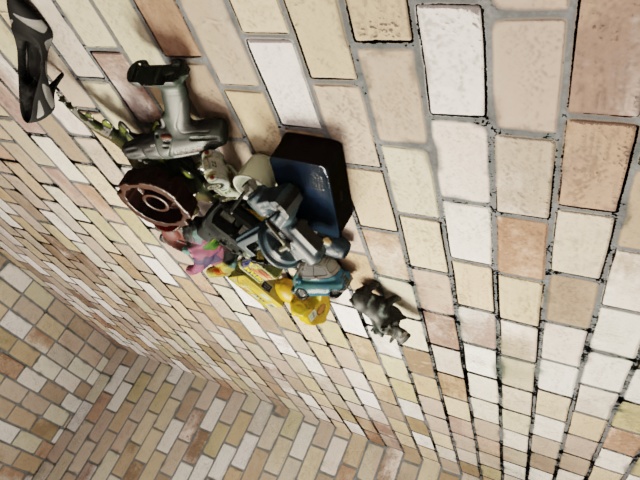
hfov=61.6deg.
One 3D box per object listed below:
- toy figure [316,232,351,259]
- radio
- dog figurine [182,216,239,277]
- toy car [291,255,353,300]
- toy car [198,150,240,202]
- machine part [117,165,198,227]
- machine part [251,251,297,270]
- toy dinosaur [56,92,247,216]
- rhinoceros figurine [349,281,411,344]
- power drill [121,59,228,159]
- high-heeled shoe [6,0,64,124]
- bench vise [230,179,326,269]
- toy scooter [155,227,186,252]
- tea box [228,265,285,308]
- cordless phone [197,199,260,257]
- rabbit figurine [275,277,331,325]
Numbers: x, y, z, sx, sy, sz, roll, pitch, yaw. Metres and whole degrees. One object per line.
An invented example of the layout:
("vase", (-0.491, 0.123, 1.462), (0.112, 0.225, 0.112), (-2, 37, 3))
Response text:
("toy figure", (-0.003, -0.002, 1.275), (0.155, 0.058, 0.064), (23, 146, 17))
("radio", (-0.015, -0.108, 1.094), (0.131, 0.073, 0.229), (17, 148, 20))
("dog figurine", (-0.293, 0.005, 1.474), (0.191, 0.108, 0.219), (6, 143, -26))
("toy car", (-0.003, 0.088, 1.382), (0.162, 0.109, 0.102), (-1, 119, 28))
("toy car", (-0.211, -0.135, 1.151), (0.056, 0.073, 0.201), (-14, 171, 2))
("machine part", (-0.369, -0.097, 1.227), (0.179, 0.056, 0.179), (12, 149, 8))
("machine part", (-0.115, 0.049, 1.429), (0.139, 0.084, 0.039), (12, 127, -15))
("toy dinosaur", (-0.382, -0.188, 1.244), (0.471, 0.105, 0.198), (24, 147, -11))
("rhinoceros figurine", (0.163, 0.193, 1.403), (0.190, 0.112, 0.073), (41, 147, -10))
("power drill", (-0.306, -0.242, 1.048), (0.232, 0.086, 0.207), (-2, 135, 4))
("high-heeled shoe", (-0.604, -0.359, 1.092), (0.086, 0.145, 0.248), (18, 152, 14))
("bench vise", (-0.109, -0.019, 1.117), (0.223, 0.129, 0.241), (37, 143, -23))
("toy scooter", (-0.410, -0.012, 1.580), (0.135, 0.075, 0.183), (27, 155, 0))
("tea box", (-0.184, 0.133, 1.636), (0.098, 0.068, 0.169), (-9, 134, 47))
("cordless phone", (-0.227, -0.010, 1.304), (0.146, 0.089, 0.184), (38, 146, -14))
("rabbit figurine", (-0.053, 0.167, 1.569), (0.173, 0.122, 0.162), (27, 164, 29))
